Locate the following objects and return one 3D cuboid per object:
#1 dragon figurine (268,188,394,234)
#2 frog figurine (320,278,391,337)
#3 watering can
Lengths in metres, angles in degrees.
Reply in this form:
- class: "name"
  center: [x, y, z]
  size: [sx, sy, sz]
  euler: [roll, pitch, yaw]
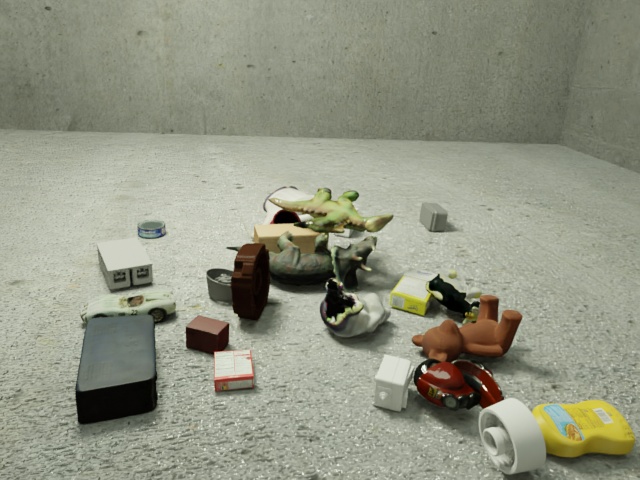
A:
- class: "dragon figurine"
  center: [0.004, -0.072, 1.436]
  size: [0.410, 0.121, 0.245]
  euler: [5, 12, 17]
- class: "frog figurine"
  center: [0.081, 0.168, 1.176]
  size: [0.138, 0.124, 0.157]
  euler: [12, -15, 41]
- class: "watering can"
  center: [-0.124, -0.098, 1.765]
  size: [0.351, 0.102, 0.227]
  euler: [-21, 31, -29]
